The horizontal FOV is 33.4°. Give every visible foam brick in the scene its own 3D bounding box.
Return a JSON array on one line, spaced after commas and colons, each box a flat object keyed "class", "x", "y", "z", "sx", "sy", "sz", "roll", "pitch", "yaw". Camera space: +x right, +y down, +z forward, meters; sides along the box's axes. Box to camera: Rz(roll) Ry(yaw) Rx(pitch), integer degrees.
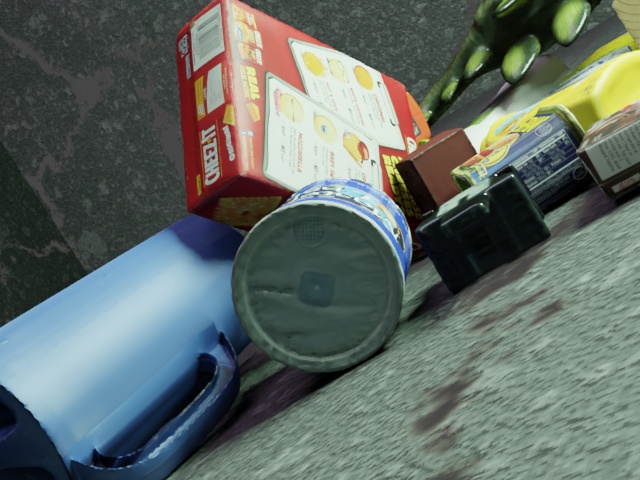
[{"class": "foam brick", "x": 0.103, "y": -0.042, "z": 0.837, "sx": 0.051, "sy": 0.078, "sz": 0.053, "roll": -31, "pitch": 4, "yaw": -6}]

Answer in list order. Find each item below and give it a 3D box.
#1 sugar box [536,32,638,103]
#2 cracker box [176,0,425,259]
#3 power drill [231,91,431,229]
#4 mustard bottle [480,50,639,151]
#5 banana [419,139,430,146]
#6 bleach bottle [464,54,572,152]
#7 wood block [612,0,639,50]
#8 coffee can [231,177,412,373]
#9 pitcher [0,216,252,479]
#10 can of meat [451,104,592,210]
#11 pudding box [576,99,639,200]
[{"class": "sugar box", "x": 0.304, "y": -0.176, "z": 1.121, "sx": 0.094, "sy": 0.048, "sz": 0.175, "roll": -28, "pitch": 5, "yaw": 43}, {"class": "cracker box", "x": -0.011, "y": -0.077, "z": 0.850, "sx": 0.213, "sy": 0.164, "sz": 0.072, "roll": 19, "pitch": -37, "yaw": -42}, {"class": "power drill", "x": 0.007, "y": -0.078, "z": 1.071, "sx": 0.184, "sy": 0.057, "sz": 0.188, "roll": -37, "pitch": 11, "yaw": -33}, {"class": "mustard bottle", "x": 0.192, "y": -0.091, "z": 0.875, "sx": 0.096, "sy": 0.058, "sz": 0.192, "roll": -34, "pitch": 5, "yaw": -32}, {"class": "banana", "x": 0.054, "y": -0.016, "z": 0.967, "sx": 0.037, "sy": 0.069, "sz": 0.197, "roll": -9, "pitch": 27, "yaw": 43}, {"class": "bleach bottle", "x": 0.183, "y": -0.109, "z": 1.122, "sx": 0.250, "sy": 0.068, "sz": 0.103, "roll": -42, "pitch": -1, "yaw": -44}, {"class": "wood block", "x": 0.366, "y": -0.233, "z": 1.017, "sx": 0.090, "sy": 0.091, "sz": 0.205, "roll": -29, "pitch": 5, "yaw": 38}, {"class": "coffee can", "x": 0.006, "y": 0.017, "z": 0.690, "sx": 0.103, "sy": 0.103, "sz": 0.140, "roll": -32, "pitch": 4, "yaw": 11}, {"class": "pitcher", "x": -0.132, "y": 0.083, "z": 0.745, "sx": 0.242, "sy": 0.149, "sz": 0.145, "roll": -40, "pitch": -3, "yaw": -44}, {"class": "can of meat", "x": 0.145, "y": -0.049, "z": 0.761, "sx": 0.084, "sy": 0.057, "sz": 0.102, "roll": -34, "pitch": 4, "yaw": 4}, {"class": "pudding box", "x": 0.208, "y": -0.069, "z": 0.648, "sx": 0.090, "sy": 0.039, "sz": 0.113, "roll": -30, "pitch": 5, "yaw": 23}]
